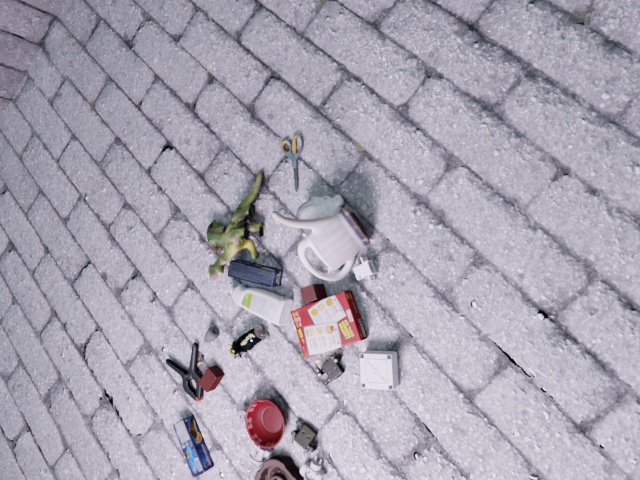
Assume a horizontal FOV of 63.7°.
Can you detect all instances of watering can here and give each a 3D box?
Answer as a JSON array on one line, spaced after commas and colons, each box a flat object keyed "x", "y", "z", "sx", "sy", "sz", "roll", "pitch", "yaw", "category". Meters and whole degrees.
[{"x": 0.019, "y": -0.016, "z": 1.600, "sx": 0.224, "sy": 0.342, "sz": 0.106, "roll": -38, "pitch": 32, "yaw": -2, "category": "watering can"}]

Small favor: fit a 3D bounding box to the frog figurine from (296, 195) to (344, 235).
[{"x": 0.005, "y": -0.085, "z": 1.693, "sx": 0.157, "sy": 0.122, "sz": 0.140, "roll": -33, "pitch": 53, "yaw": 34, "category": "frog figurine"}]

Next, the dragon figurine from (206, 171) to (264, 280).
[{"x": -0.321, "y": -0.048, "z": 1.856, "sx": 0.242, "sy": 0.120, "sz": 0.418, "roll": -6, "pitch": 63, "yaw": 29, "category": "dragon figurine"}]
